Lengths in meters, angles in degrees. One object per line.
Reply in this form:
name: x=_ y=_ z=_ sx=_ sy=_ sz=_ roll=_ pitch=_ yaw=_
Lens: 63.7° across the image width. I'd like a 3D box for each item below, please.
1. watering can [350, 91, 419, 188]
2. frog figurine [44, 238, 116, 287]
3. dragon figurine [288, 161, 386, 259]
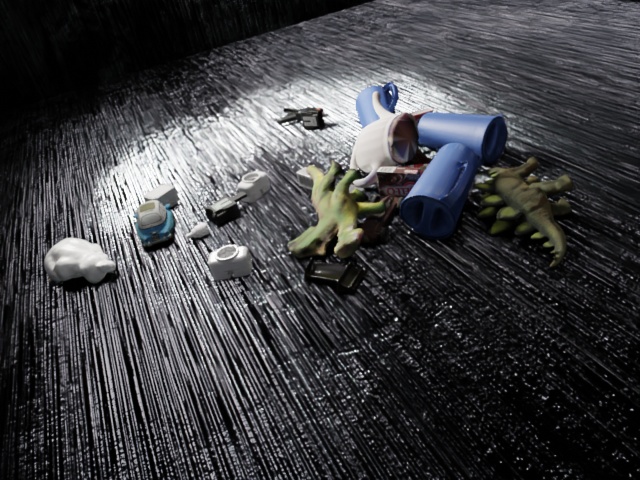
watering can: x=0.183 y=-0.310 z=1.477 sx=0.223 sy=0.103 sz=0.353 roll=-9 pitch=59 yaw=50
frog figurine: x=-0.605 y=0.055 z=1.300 sx=0.159 sy=0.121 sz=0.139 roll=-3 pitch=14 yaw=33
dragon figurine: x=0.004 y=-0.064 z=1.271 sx=0.244 sy=0.120 sz=0.414 roll=-47 pitch=32 yaw=-10
